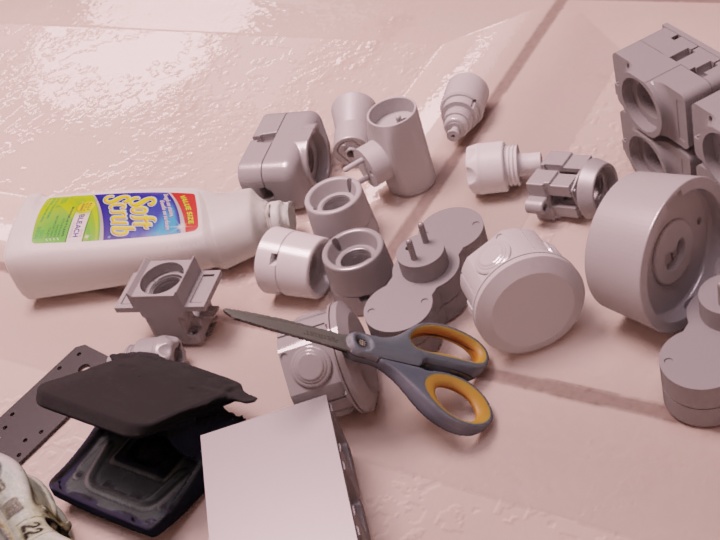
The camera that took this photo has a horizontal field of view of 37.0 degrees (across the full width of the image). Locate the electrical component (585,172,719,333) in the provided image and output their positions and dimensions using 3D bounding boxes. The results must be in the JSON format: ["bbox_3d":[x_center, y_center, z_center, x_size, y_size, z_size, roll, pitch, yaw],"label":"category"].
[{"bbox_3d":[0.199,-0.016,0.740,0.108,0.108,0.060,-43,39,-25],"label":"electrical component"}]

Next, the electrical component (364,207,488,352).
[{"bbox_3d":[0.049,-0.002,0.806,0.052,0.073,0.138,11,49,32],"label":"electrical component"}]

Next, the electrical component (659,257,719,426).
[{"bbox_3d":[0.239,0.028,0.696,0.052,0.073,0.138,17,52,36],"label":"electrical component"}]

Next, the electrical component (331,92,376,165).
[{"bbox_3d":[-0.006,-0.128,0.999,0.044,0.044,0.065,-9,46,13],"label":"electrical component"}]

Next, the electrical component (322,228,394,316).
[{"bbox_3d":[0.000,0.000,0.845,0.055,0.047,0.055,-11,41,10],"label":"electrical component"}]

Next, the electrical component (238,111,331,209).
[{"bbox_3d":[-0.064,-0.100,0.978,0.059,0.053,0.095,-1,43,21],"label":"electrical component"}]

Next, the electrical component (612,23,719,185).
[{"bbox_3d":[0.264,-0.093,0.797,0.060,0.105,0.186,-27,40,-9],"label":"electrical component"}]

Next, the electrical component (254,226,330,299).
[{"bbox_3d":[-0.051,-0.005,0.867,0.047,0.055,0.055,10,48,26],"label":"electrical component"}]

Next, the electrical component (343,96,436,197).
[{"bbox_3d":[0.021,-0.097,0.922,0.079,0.077,0.044,-31,42,-13],"label":"electrical component"}]

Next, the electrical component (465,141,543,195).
[{"bbox_3d":[0.121,-0.086,0.897,0.062,0.043,0.043,-5,42,15],"label":"electrical component"}]

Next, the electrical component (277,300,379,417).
[{"bbox_3d":[-0.021,0.065,0.756,0.051,0.080,0.080,-18,40,11],"label":"electrical component"}]

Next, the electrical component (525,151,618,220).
[{"bbox_3d":[0.170,-0.066,0.852,0.055,0.048,0.066,9,47,40],"label":"electrical component"}]

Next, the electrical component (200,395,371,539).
[{"bbox_3d":[-0.042,0.163,0.667,0.089,0.061,0.150,-18,40,2],"label":"electrical component"}]

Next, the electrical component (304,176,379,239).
[{"bbox_3d":[-0.016,-0.046,0.903,0.055,0.047,0.055,-11,41,10],"label":"electrical component"}]

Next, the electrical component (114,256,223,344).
[{"bbox_3d":[-0.149,0.026,0.863,0.081,0.063,0.042,-1,42,21],"label":"electrical component"}]

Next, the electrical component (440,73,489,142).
[{"bbox_3d":[0.092,-0.145,0.977,0.040,0.040,0.078,-1,44,22],"label":"electrical component"}]

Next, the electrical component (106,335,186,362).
[{"bbox_3d":[-0.170,0.070,0.845,0.061,0.035,0.035,-6,42,18],"label":"electrical component"}]

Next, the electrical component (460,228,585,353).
[{"bbox_3d":[0.113,0.014,0.759,0.080,0.080,0.051,-21,34,-2],"label":"electrical component"}]
